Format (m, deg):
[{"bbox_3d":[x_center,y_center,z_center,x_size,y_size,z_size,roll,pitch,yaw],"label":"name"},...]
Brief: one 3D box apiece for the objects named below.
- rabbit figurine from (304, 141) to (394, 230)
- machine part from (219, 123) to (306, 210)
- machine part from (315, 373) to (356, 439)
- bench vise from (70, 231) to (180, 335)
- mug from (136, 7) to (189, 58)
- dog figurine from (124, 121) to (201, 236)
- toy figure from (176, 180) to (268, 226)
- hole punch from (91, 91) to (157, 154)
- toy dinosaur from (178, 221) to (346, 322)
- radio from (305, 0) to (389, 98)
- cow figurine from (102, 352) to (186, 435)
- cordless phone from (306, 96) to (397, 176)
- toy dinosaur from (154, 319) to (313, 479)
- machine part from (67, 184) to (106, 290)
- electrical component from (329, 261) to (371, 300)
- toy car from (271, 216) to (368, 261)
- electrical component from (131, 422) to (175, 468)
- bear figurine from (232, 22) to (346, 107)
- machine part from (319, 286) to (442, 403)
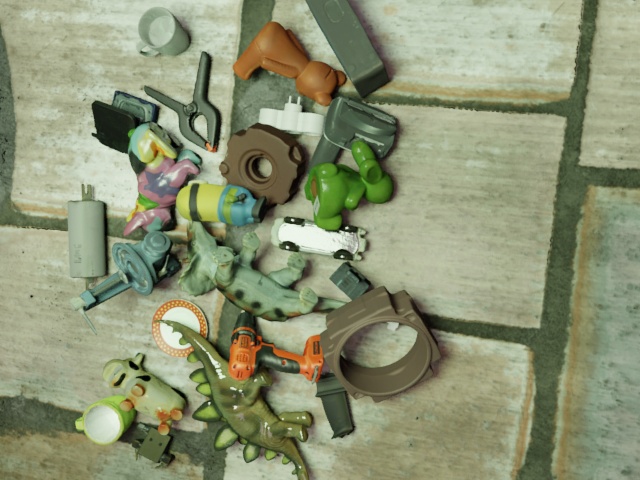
[{"bbox_3d":[0.068,-0.116,1.061,0.170,0.121,0.159,-6,136,-18],"label":"rabbit figurine"},{"bbox_3d":[-0.118,-0.149,1.102,0.180,0.056,0.179,6,112,16],"label":"machine part"},{"bbox_3d":[0.036,0.344,1.126,0.084,0.039,0.138,-12,88,4],"label":"machine part"},{"bbox_3d":[-0.393,0.076,1.085,0.129,0.240,0.223,55,141,-3],"label":"bench vise"},{"bbox_3d":[-0.327,-0.420,1.128,0.109,0.107,0.081,-41,85,12],"label":"mug"},{"bbox_3d":[-0.360,-0.114,1.127,0.191,0.109,0.219,38,100,-30],"label":"dog figurine"},{"bbox_3d":[-0.199,-0.071,1.074,0.180,0.089,0.082,13,123,12],"label":"toy figure"},{"bbox_3d":[-0.420,-0.253,1.167,0.142,0.092,0.115,20,132,7],"label":"hole punch"},{"bbox_3d":[-0.125,0.099,1.105,0.405,0.131,0.192,32,140,-5],"label":"toy dinosaur"},{"bbox_3d":[0.049,-0.403,1.053,0.073,0.131,0.229,-31,86,10],"label":"radio"},{"bbox_3d":[-0.380,0.320,1.164,0.195,0.127,0.085,35,98,-8],"label":"cow figurine"},{"bbox_3d":[0.062,-0.184,1.090,0.146,0.089,0.184,18,119,-18],"label":"cordless phone"},{"bbox_3d":[-0.171,0.328,1.127,0.198,0.105,0.471,-36,84,11],"label":"toy dinosaur"},{"bbox_3d":[-0.515,-0.002,1.187,0.079,0.079,0.243,0,91,9],"label":"machine part"},{"bbox_3d":[0.061,0.084,1.073,0.075,0.119,0.048,42,97,3],"label":"electrical component"},{"bbox_3d":[-0.002,-0.003,1.113,0.202,0.056,0.073,9,87,8],"label":"toy car"},{"bbox_3d":[-0.371,0.461,1.196,0.102,0.045,0.078,17,66,6],"label":"electrical component"},{"bbox_3d":[-0.056,-0.346,1.096,0.195,0.132,0.120,36,60,-22],"label":"bear figurine"},{"bbox_3d":[0.117,0.206,1.044,0.201,0.087,0.201,-29,116,9],"label":"machine part"}]
